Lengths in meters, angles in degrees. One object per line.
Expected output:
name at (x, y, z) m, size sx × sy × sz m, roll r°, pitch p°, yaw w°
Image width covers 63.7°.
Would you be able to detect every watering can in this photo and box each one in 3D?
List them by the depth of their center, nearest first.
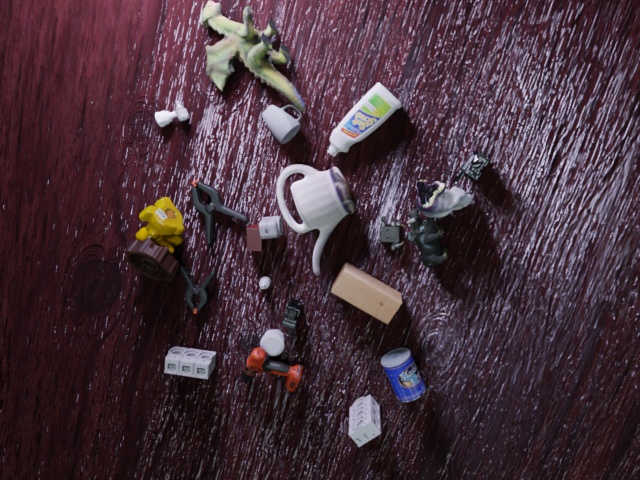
watering can at (0.005, -0.080, 1.584) m, size 0.223 × 0.105 × 0.345 m, roll -22°, pitch 99°, yaw 10°

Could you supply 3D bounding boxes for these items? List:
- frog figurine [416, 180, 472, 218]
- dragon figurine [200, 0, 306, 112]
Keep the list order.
frog figurine at (0.373, -0.112, 1.542) m, size 0.158 × 0.136 × 0.124 m, roll 22°, pitch 68°, yaw -31°
dragon figurine at (-0.224, -0.526, 1.522) m, size 0.241 × 0.124 × 0.408 m, roll -21°, pitch 98°, yaw 26°
